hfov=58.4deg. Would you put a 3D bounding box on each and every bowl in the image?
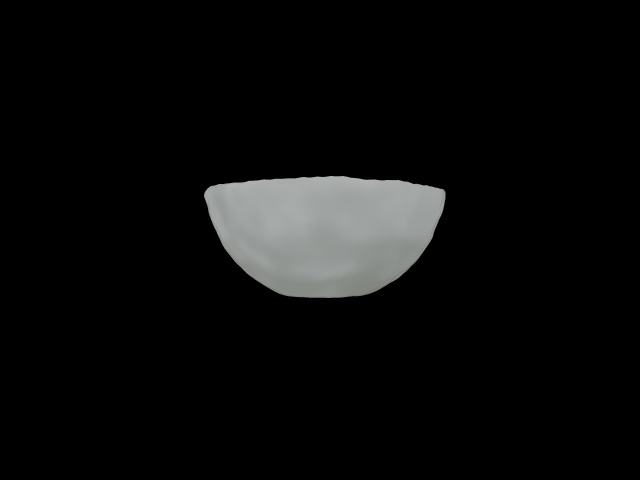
[{"bbox_3d":[0.004,0.001,0.400,0.167,0.075,0.167,0,0,0],"label":"bowl"}]
